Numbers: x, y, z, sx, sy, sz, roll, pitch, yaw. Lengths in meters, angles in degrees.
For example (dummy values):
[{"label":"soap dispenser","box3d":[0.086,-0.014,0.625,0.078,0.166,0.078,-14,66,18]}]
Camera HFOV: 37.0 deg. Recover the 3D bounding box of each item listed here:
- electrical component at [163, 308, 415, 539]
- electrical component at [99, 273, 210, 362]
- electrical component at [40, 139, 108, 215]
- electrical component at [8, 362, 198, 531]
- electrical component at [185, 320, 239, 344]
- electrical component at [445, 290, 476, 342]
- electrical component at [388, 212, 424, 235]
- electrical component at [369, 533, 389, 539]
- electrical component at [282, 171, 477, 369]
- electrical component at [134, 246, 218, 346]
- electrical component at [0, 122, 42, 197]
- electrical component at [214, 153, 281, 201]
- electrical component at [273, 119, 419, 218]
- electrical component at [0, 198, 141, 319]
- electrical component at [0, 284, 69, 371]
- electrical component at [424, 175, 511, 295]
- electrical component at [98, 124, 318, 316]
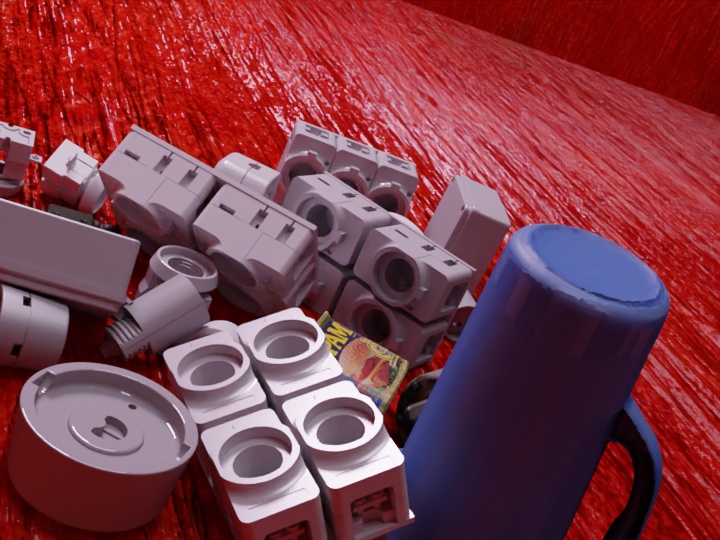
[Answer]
[{"label":"electrical component","box3d":[-0.054,0.103,0.709,0.105,0.060,0.186,-18,35,-16]},{"label":"electrical component","box3d":[-0.159,0.041,0.810,0.081,0.043,0.043,-32,51,-20]},{"label":"electrical component","box3d":[-0.261,-0.083,0.998,0.055,0.066,0.048,32,56,-3]},{"label":"electrical component","box3d":[-0.159,0.112,0.653,0.108,0.060,0.108,20,22,-9]},{"label":"electrical component","box3d":[-0.114,0.067,0.822,0.045,0.045,0.055,26,22,5]},{"label":"electrical component","box3d":[0.094,0.035,1.106,0.043,0.043,0.081,14,24,-23]},{"label":"electrical component","box3d":[0.027,-0.007,1.068,0.099,0.099,0.064,34,30,22]},{"label":"electrical component","box3d":[-0.002,0.178,0.686,0.043,0.043,0.081,16,23,-19]},{"label":"electrical component","box3d":[0.000,0.000,1.007,0.186,0.105,0.060,35,24,24]},{"label":"electrical component","box3d":[-0.150,0.017,0.880,0.058,0.057,0.078,12,25,-27]},{"label":"electrical component","box3d":[-0.323,-0.100,0.969,0.066,0.055,0.048,15,24,-21]},{"label":"electrical component","box3d":[-0.123,-0.060,1.030,0.059,0.095,0.053,26,22,3]},{"label":"electrical component","box3d":[-0.019,-0.098,1.229,0.150,0.089,0.061,20,23,-11]},{"label":"electrical component","box3d":[-0.226,-0.006,0.795,0.109,0.056,0.109,18,-10,-16]},{"label":"electrical component","box3d":[-0.233,0.042,0.745,0.047,0.055,0.055,16,23,-28]},{"label":"electrical component","box3d":[0.113,-0.036,1.199,0.056,0.108,0.108,22,22,-12]},{"label":"electrical component","box3d":[-0.131,-0.034,0.935,0.186,0.105,0.060,29,67,12]}]
